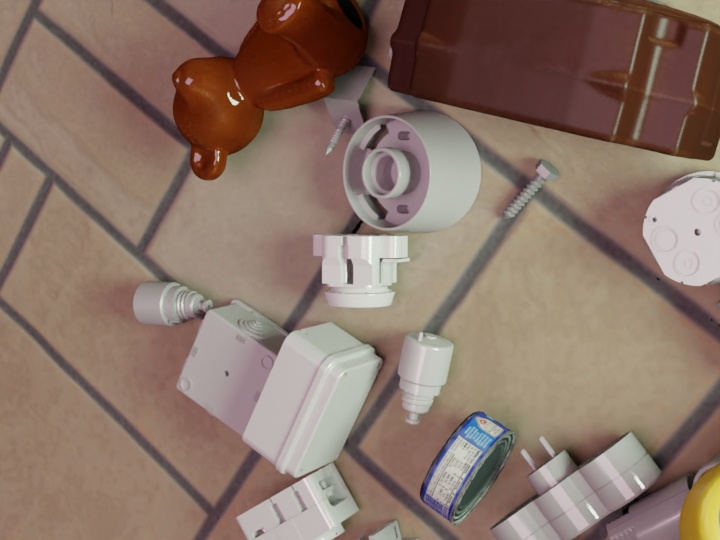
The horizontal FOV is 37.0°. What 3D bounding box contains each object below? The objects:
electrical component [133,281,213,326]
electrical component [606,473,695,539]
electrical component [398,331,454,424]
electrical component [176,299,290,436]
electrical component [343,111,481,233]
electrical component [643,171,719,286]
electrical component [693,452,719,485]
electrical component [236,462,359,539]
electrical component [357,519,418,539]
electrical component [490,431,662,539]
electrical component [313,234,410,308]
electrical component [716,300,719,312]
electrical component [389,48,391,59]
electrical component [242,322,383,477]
[{"bbox_3d":[-0.169,0.031,0.975,0.078,0.040,0.040,2,97,27],"label":"electrical component"},{"bbox_3d":[0.219,0.187,0.791,0.081,0.043,0.043,-36,79,26],"label":"electrical component"},{"bbox_3d":[0.050,0.086,0.867,0.040,0.040,0.078,17,104,25],"label":"electrical component"},{"bbox_3d":[-0.105,0.086,0.943,0.100,0.048,0.099,32,110,21],"label":"electrical component"},{"bbox_3d":[0.037,-0.077,0.854,0.099,0.064,0.099,6,99,41],"label":"electrical component"},{"bbox_3d":[0.240,-0.028,0.748,0.080,0.051,0.080,4,98,27],"label":"electrical component"},{"bbox_3d":[0.261,0.150,0.762,0.040,0.046,0.040,4,98,27],"label":"electrical component"},{"bbox_3d":[-0.052,0.215,0.931,0.089,0.050,0.055,-34,80,27],"label":"electrical component"},{"bbox_3d":[0.018,0.257,0.905,0.064,0.042,0.081,-14,89,32],"label":"electrical component"},{"bbox_3d":[0.152,0.162,0.817,0.138,0.052,0.073,-42,77,25],"label":"electrical component"},{"bbox_3d":[0.000,0.000,0.874,0.078,0.058,0.057,2,94,27],"label":"electrical component"},{"bbox_3d":[0.282,0.028,0.731,0.078,0.058,0.057,-45,78,25],"label":"electrical component"},{"bbox_3d":[0.052,-0.169,0.836,0.046,0.040,0.040,38,112,12],"label":"electrical component"},{"bbox_3d":[-0.038,0.108,0.895,0.057,0.078,0.113,33,110,24],"label":"electrical component"}]
